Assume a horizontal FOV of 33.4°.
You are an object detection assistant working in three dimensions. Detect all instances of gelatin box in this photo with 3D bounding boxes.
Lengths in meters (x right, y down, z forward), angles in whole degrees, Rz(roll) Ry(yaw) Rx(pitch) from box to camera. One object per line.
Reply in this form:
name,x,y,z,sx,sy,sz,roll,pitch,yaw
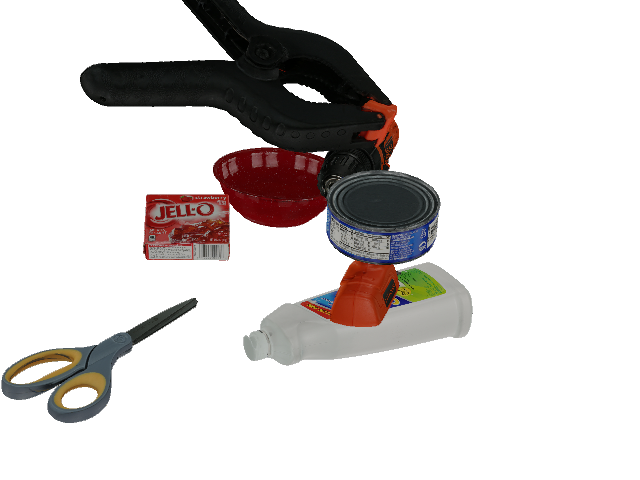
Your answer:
gelatin box,-0.140,-0.015,1.119,0.089,0.073,0.030,0,-44,-6

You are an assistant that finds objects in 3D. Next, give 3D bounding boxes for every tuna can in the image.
tuna can,0.047,-0.018,0.810,0.086,0.034,0.086,1,34,-1

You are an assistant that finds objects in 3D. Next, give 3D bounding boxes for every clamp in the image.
clamp,-0.045,-0.091,0.599,0.171,0.120,0.039,29,-28,7

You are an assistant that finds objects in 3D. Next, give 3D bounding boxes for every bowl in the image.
bowl,-0.052,-0.059,1.301,0.162,0.055,0.162,5,26,-3

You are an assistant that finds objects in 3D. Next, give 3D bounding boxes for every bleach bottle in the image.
bleach bottle,0.038,0.092,1.182,0.250,0.068,0.103,-14,31,-25

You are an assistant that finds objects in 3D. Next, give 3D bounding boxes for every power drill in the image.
power drill,0.039,-0.016,1.018,0.057,0.188,0.184,6,24,16

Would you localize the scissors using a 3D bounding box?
scissors,-0.166,0.100,0.900,0.201,0.016,0.096,-17,38,-34
